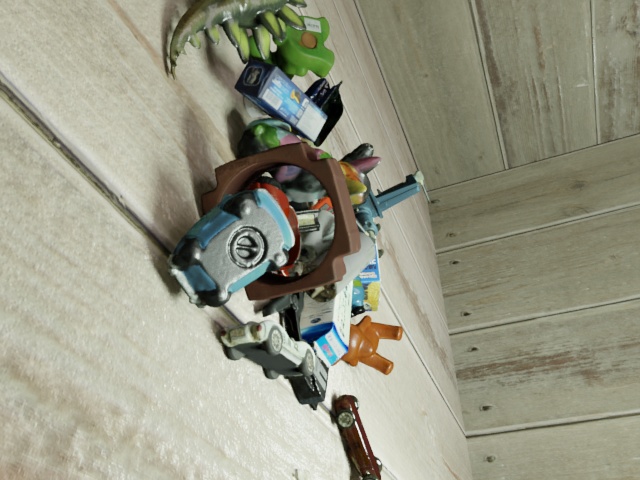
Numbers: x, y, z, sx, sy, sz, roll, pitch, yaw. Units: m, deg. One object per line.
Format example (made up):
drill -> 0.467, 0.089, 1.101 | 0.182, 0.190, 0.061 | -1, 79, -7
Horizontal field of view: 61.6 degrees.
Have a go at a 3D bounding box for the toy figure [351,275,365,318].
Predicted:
toy figure -> 0.051, 0.086, 1.199 | 0.089, 0.082, 0.180 | 89, -16, -74

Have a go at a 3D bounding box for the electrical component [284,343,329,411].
electrical component -> -0.014, 0.245, 0.926 | 0.075, 0.048, 0.119 | -74, 143, -57

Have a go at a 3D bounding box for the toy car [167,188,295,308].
toy car -> -0.120, 0.010, 0.686 | 0.162, 0.103, 0.109 | -41, 112, -21

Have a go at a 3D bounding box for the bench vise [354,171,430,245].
bench vise -> 0.138, -0.090, 1.261 | 0.224, 0.241, 0.128 | -106, 170, -60

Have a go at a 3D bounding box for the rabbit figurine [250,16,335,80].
rabbit figurine -> -0.070, -0.371, 1.116 | 0.159, 0.170, 0.121 | -11, 82, -31

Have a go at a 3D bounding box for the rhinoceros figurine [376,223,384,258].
rhinoceros figurine -> 0.123, -0.029, 1.538 | 0.112, 0.073, 0.190 | 17, 61, -57

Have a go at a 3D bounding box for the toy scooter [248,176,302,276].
toy scooter -> -0.077, -0.011, 0.902 | 0.183, 0.075, 0.135 | 61, 23, -50

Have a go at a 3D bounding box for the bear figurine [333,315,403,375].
bear figurine -> 0.095, 0.222, 1.148 | 0.195, 0.132, 0.120 | 34, 72, -73

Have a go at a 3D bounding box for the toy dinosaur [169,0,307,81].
toy dinosaur -> -0.128, -0.408, 0.908 | 0.198, 0.105, 0.471 | 54, 49, -13

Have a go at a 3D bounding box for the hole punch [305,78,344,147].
hole punch -> -0.017, -0.274, 1.124 | 0.092, 0.142, 0.115 | 36, -9, 14

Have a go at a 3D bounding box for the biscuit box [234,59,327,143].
biscuit box -> -0.063, -0.240, 0.944 | 0.059, 0.063, 0.202 | -62, 151, 1

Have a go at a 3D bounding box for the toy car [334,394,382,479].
toy car -> 0.075, 0.403, 1.060 | 0.089, 0.053, 0.202 | -37, 108, -82

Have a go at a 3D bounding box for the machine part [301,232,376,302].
machine part -> 0.038, 0.047, 1.018 | 0.243, 0.079, 0.079 | -36, 111, -52

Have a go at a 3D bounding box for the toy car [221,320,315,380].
toy car -> -0.069, 0.159, 0.781 | 0.201, 0.074, 0.056 | 50, 34, -54

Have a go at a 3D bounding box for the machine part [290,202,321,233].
machine part -> -0.048, -0.077, 1.039 | 0.039, 0.084, 0.139 | 134, -59, -66

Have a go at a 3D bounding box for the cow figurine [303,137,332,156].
cow figurine -> -0.018, -0.245, 1.245 | 0.127, 0.086, 0.194 | -53, 129, -70

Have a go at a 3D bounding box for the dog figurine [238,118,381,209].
dog figurine -> -0.011, -0.127, 0.919 | 0.108, 0.219, 0.191 | -62, 140, -33

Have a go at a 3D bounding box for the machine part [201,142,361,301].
machine part -> -0.053, -0.025, 0.767 | 0.087, 0.202, 0.201 | -15, 90, -74

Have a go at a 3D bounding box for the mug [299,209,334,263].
mug -> -0.002, -0.003, 1.078 | 0.080, 0.110, 0.107 | 63, 33, -25
